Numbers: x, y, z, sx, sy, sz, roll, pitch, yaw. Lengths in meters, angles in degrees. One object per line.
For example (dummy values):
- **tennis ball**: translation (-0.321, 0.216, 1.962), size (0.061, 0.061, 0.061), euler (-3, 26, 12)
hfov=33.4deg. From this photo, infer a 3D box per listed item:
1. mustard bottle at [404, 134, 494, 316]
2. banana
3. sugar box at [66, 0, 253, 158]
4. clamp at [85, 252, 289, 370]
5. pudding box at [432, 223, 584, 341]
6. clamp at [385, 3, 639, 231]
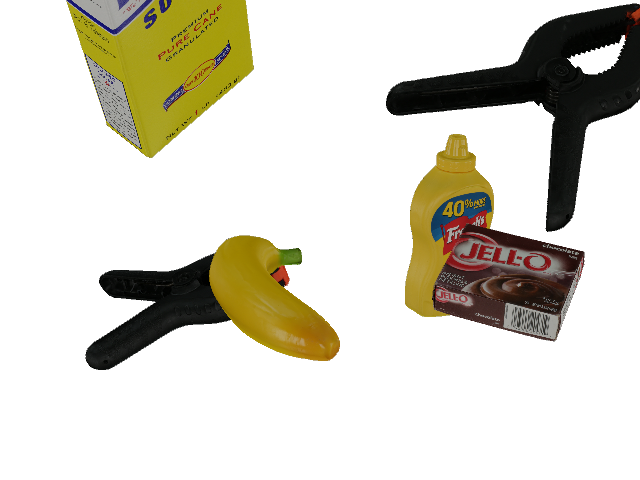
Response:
- **mustard bottle**: translation (0.139, -0.018, 1.129), size (0.096, 0.192, 0.058), euler (-11, 24, -27)
- **banana**: translation (-0.035, 0.029, 0.676), size (0.069, 0.037, 0.198), euler (-3, 17, -7)
- **sugar box**: translation (-0.085, -0.130, 0.572), size (0.048, 0.093, 0.176), euler (38, -21, 18)
- **clamp**: translation (-0.112, 0.051, 0.864), size (0.171, 0.039, 0.120), euler (-13, 38, 14)
- **pudding box**: translation (0.166, 0.035, 0.939), size (0.114, 0.039, 0.090), euler (16, 44, 18)
- **clamp**: translation (0.176, -0.102, 0.772), size (0.209, 0.165, 0.036), euler (-32, -30, -17)
